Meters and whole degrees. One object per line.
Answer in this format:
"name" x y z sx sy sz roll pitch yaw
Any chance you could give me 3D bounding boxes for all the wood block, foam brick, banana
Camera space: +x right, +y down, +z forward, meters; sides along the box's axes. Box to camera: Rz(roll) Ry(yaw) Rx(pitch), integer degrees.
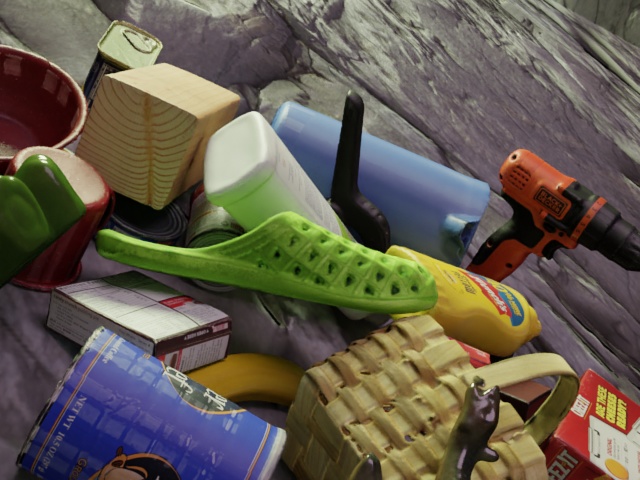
"wood block" -0.146 -0.102 0.993 0.090 0.091 0.206 24 13 0
"foam brick" 0.161 0.150 0.965 0.078 0.053 0.051 18 19 34
"banana" -0.067 0.119 0.824 0.197 0.037 0.070 1 38 -45

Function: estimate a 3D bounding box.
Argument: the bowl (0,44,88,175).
"bowl" -0.285 -0.102 0.920 0.162 0.055 0.162 12 42 -11

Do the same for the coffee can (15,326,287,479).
"coffee can" -0.106 0.134 0.685 0.140 0.103 0.102 31 27 -3

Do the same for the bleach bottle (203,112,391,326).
"bleach bottle" -0.006 0.001 0.971 0.250 0.068 0.102 49 20 -34

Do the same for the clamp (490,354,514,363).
"clamp" 0.136 0.095 1.056 0.171 0.039 0.120 -6 71 -55

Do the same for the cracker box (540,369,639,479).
"cracker box" 0.302 0.235 0.983 0.214 0.072 0.164 37 26 11

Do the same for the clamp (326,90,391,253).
"clamp" 0.000 -0.029 1.059 0.210 0.165 0.036 67 24 -18

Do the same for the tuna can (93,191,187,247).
"tuna can" -0.165 -0.017 0.952 0.086 0.034 0.086 25 28 -14

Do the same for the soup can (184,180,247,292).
"soup can" -0.089 -0.007 0.978 0.068 0.069 0.102 24 29 -16

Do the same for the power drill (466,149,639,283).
"power drill" 0.238 0.022 1.142 0.184 0.188 0.057 39 27 17

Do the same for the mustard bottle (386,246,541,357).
"mustard bottle" 0.143 0.065 1.004 0.191 0.058 0.096 19 25 -38

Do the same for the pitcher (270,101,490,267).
"pitcher" 0.045 -0.049 1.144 0.242 0.149 0.145 26 43 -6

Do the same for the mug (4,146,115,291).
"mug" -0.211 -0.021 0.857 0.093 0.082 0.117 46 30 25

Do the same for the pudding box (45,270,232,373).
"pudding box" -0.137 0.063 0.809 0.114 0.039 0.089 21 20 31

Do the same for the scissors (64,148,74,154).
"scissors" -0.201 -0.053 0.994 0.201 0.016 0.096 16 33 -28

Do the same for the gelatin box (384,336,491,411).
"gelatin box" 0.096 0.123 0.930 0.073 0.089 0.030 24 28 -16

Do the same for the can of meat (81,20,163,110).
"can of meat" -0.210 -0.166 1.098 0.057 0.084 0.102 26 28 -11
